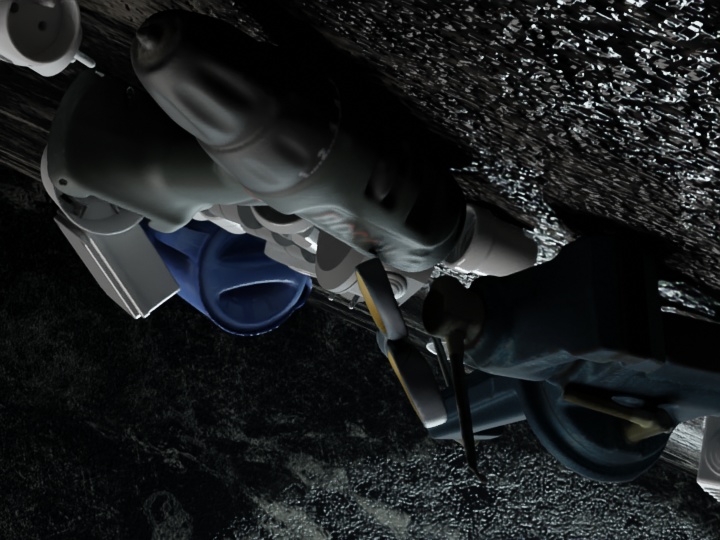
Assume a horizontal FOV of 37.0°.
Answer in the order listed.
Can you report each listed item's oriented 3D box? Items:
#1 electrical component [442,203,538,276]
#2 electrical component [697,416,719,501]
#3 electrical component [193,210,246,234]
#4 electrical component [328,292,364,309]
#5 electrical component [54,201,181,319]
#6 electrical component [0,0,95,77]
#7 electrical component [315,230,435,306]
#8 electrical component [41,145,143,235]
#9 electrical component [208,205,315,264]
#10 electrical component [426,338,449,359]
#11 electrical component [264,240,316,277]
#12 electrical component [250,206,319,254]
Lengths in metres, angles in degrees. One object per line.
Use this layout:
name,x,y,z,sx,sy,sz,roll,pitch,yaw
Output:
electrical component,0.077,-0.013,0.636,0.046,0.040,0.040,20,177,-25
electrical component,0.259,0.109,0.725,0.048,0.099,0.100,8,169,23
electrical component,-0.137,-0.069,0.958,0.138,0.052,0.074,21,174,31
electrical component,0.000,0.000,0.915,0.077,0.079,0.043,23,145,11
electrical component,-0.245,-0.018,1.081,0.109,0.056,0.108,27,150,56
electrical component,-0.177,-0.130,0.577,0.077,0.043,0.079,20,174,38
electrical component,0.010,-0.019,0.650,0.051,0.080,0.080,21,177,-24
electrical component,-0.240,-0.088,0.987,0.099,0.099,0.064,28,179,-40
electrical component,-0.054,-0.043,0.844,0.074,0.052,0.138,20,174,34
electrical component,0.127,0.073,1.140,0.099,0.064,0.099,24,175,2
electrical component,-0.041,-0.028,1.012,0.099,0.064,0.099,17,-173,-2
electrical component,-0.039,-0.047,0.706,0.078,0.058,0.057,30,178,20
